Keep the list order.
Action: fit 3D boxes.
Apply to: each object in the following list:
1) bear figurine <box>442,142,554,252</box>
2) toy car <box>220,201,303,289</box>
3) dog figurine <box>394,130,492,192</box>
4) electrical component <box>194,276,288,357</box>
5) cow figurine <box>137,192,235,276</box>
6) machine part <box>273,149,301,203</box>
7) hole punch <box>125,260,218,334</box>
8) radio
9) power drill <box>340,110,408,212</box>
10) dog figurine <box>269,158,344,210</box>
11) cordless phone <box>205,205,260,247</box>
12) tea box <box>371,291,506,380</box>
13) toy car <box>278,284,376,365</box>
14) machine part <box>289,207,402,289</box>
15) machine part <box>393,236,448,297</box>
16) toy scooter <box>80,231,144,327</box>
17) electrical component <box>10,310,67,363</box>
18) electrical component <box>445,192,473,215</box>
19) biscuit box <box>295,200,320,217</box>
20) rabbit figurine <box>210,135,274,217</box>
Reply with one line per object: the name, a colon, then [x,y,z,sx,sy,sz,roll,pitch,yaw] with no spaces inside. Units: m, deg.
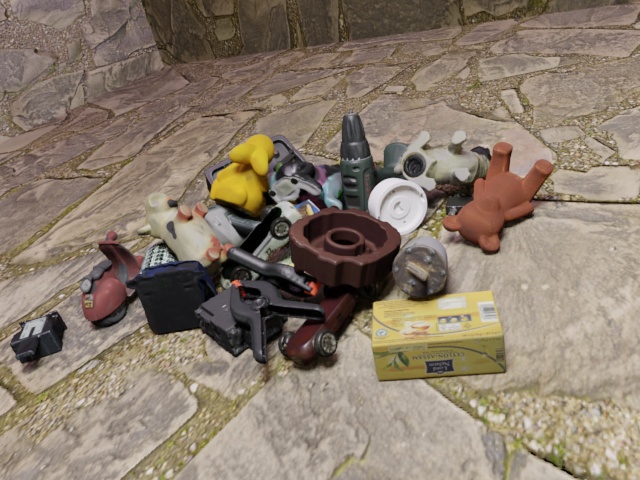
bear figurine: [0.315,-0.076,0.966,0.120,0.131,0.196,33,44,26]
toy car: [-0.114,0.013,1.004,0.201,0.056,0.074,-50,36,3]
dog figurine: [0.264,-0.148,1.120,0.173,0.121,0.190,6,0,30]
electrical component: [-0.122,0.124,0.874,0.115,0.058,0.134,-36,36,-31]
cow figurine: [-0.259,-0.010,1.002,0.127,0.195,0.085,-44,-11,27]
machine part: [-0.065,-0.129,1.206,0.039,0.138,0.084,14,54,29]
hole punch: [-0.247,0.088,0.940,0.142,0.115,0.092,-8,22,10]
radio: [-0.149,-0.148,1.272,0.230,0.073,0.131,-29,70,-21]
power drill: [0.117,-0.154,1.107,0.086,0.231,0.207,7,18,31]
dog figurine: [0.001,-0.136,1.169,0.108,0.191,0.219,-44,16,39]
cordless phone: [-0.153,-0.010,1.087,0.184,0.088,0.146,11,14,13]
tea box: [0.158,0.130,0.734,0.170,0.068,0.098,-7,30,14]
toy car: [0.018,0.118,0.830,0.089,0.053,0.202,-16,20,41]
machine part: [0.039,0.010,0.866,0.179,0.056,0.179,2,32,-1]
machine part: [0.157,0.037,0.820,0.079,0.079,0.243,-6,3,13]
toy scooter: [-0.393,0.064,1.013,0.075,0.135,0.184,-1,33,18]
electrical component: [-0.496,0.179,0.944,0.075,0.047,0.119,-20,30,-10]
electrical component: [0.285,-0.068,1.070,0.063,0.021,0.094,2,32,25]
biscuit box: [-0.002,-0.003,1.005,0.059,0.062,0.203,-21,34,-17]
rabbit figurine: [-0.153,-0.149,1.128,0.122,0.162,0.173,26,79,1]
